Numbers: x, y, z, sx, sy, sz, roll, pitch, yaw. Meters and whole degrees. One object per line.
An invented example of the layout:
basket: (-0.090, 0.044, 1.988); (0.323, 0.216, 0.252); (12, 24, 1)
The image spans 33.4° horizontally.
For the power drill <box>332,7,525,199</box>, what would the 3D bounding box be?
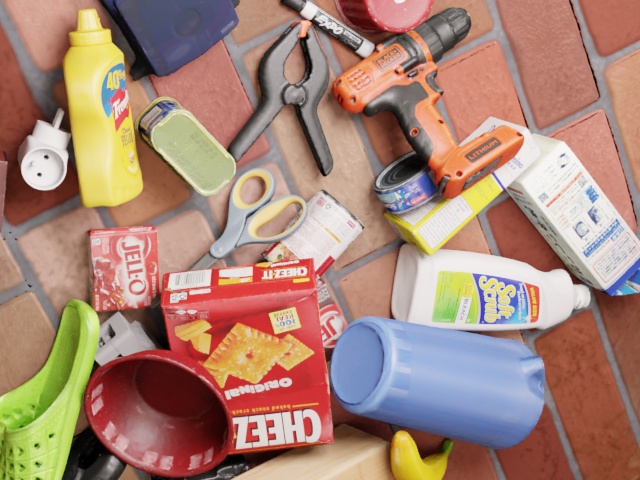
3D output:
power drill: (0.134, -0.151, 1.162); (0.184, 0.057, 0.188); (-35, 73, -13)

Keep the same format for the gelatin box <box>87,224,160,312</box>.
gelatin box: (-0.212, 0.030, 1.156); (0.073, 0.030, 0.089); (-5, 106, -18)

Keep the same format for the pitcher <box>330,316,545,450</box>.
pitcher: (0.125, 0.166, 1.224); (0.242, 0.145, 0.149); (16, 96, -37)

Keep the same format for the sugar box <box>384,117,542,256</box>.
sugar box: (0.162, -0.063, 1.221); (0.176, 0.093, 0.048); (-40, 114, -5)

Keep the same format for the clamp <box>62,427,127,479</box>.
clamp: (-0.257, 0.270, 1.149); (0.036, 0.165, 0.210); (43, 79, -32)

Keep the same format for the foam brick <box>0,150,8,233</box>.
foam brick: (-0.346, -0.051, 1.079); (0.053, 0.051, 0.078); (6, 103, -21)

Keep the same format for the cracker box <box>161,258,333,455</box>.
cracker box: (-0.075, 0.132, 1.158); (0.164, 0.072, 0.214); (-6, 121, 0)

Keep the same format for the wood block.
wood block: (-0.018, 0.299, 1.220); (0.205, 0.090, 0.091); (-19, 110, -37)

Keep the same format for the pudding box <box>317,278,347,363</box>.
pudding box: (-0.026, 0.108, 1.233); (0.113, 0.039, 0.090); (-30, 114, -7)

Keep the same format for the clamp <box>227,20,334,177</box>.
clamp: (-0.042, -0.152, 1.160); (0.120, 0.039, 0.171); (-4, 100, -23)

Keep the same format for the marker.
marker: (0.007, -0.237, 1.164); (0.121, 0.020, 0.020); (30, 93, -23)

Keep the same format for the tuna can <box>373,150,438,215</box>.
tuna can: (0.103, -0.068, 1.204); (0.086, 0.086, 0.033); (-37, 111, -6)

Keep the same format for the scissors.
scissors: (-0.111, -0.009, 1.169); (0.201, 0.016, 0.096); (-25, 75, -2)

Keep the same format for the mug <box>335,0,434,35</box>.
mug: (0.063, -0.272, 1.139); (0.117, 0.082, 0.093); (39, 90, -23)

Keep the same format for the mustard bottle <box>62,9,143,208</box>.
mustard bottle: (-0.221, -0.134, 1.074); (0.058, 0.096, 0.191); (-3, 106, 11)

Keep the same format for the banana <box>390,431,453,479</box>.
banana: (0.114, 0.265, 1.264); (0.037, 0.197, 0.069); (4, 79, 22)

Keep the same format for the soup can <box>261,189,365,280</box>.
soup can: (-0.008, 0.001, 1.196); (0.068, 0.069, 0.102); (43, 88, -23)

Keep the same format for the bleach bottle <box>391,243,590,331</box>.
bleach bottle: (0.214, 0.059, 1.288); (0.250, 0.068, 0.102); (2, 107, -21)

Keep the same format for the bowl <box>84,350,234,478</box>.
bowl: (-0.160, 0.169, 1.109); (0.162, 0.055, 0.162); (6, 122, 10)

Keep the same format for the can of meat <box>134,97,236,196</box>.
can of meat: (-0.140, -0.097, 1.117); (0.057, 0.084, 0.102); (-45, 113, -3)
